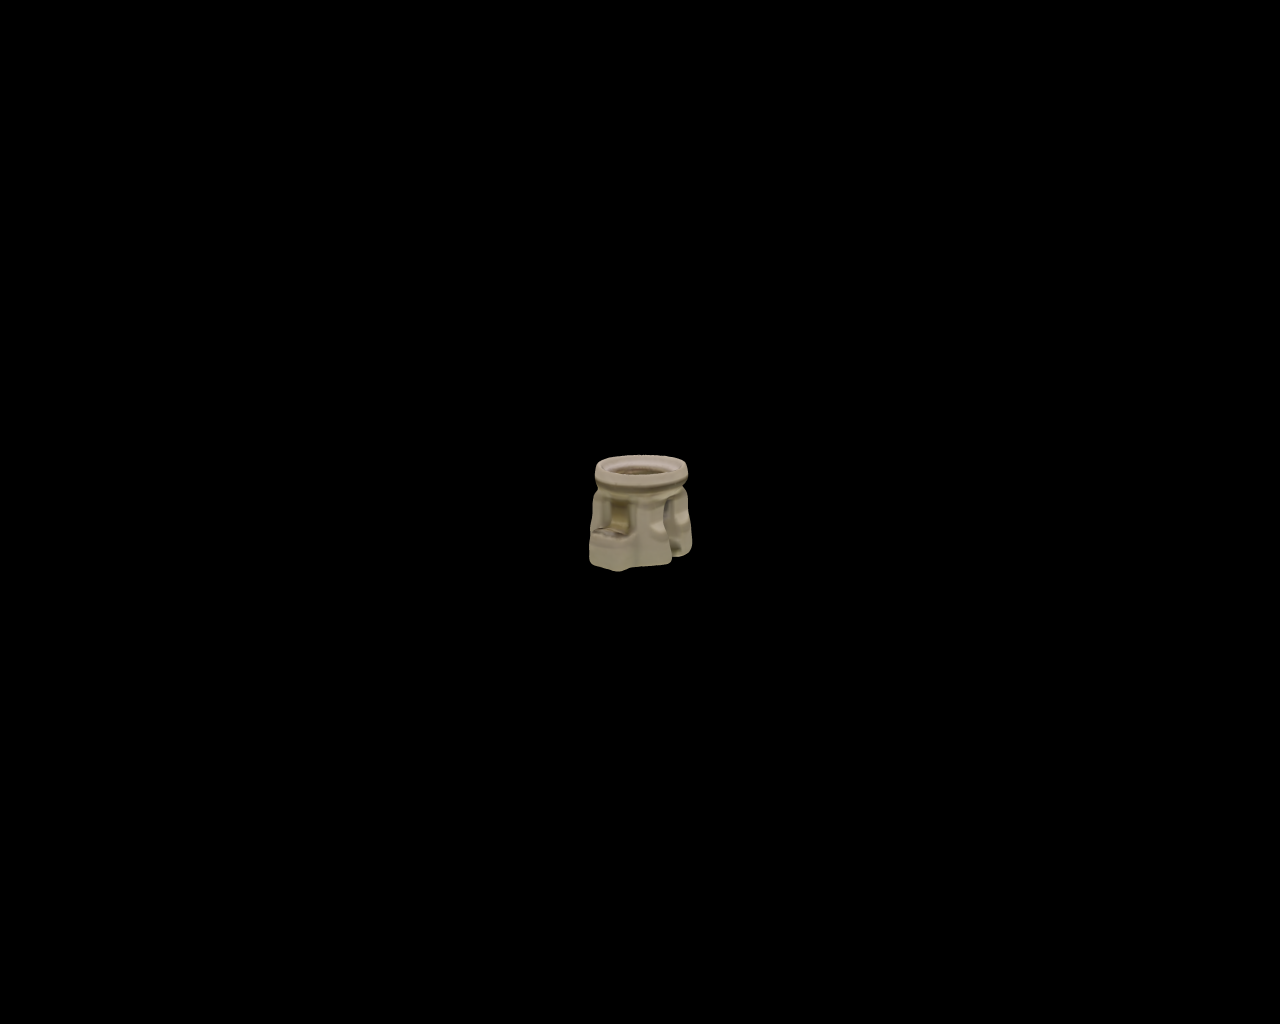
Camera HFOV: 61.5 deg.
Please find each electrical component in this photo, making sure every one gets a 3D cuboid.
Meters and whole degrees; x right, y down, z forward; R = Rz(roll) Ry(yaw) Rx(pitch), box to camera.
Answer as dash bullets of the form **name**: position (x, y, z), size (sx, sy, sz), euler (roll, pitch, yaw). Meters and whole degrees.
- **electrical component**: position (0.001, -0.003, 0.650), size (0.058, 0.056, 0.078), euler (11, 19, 34)
